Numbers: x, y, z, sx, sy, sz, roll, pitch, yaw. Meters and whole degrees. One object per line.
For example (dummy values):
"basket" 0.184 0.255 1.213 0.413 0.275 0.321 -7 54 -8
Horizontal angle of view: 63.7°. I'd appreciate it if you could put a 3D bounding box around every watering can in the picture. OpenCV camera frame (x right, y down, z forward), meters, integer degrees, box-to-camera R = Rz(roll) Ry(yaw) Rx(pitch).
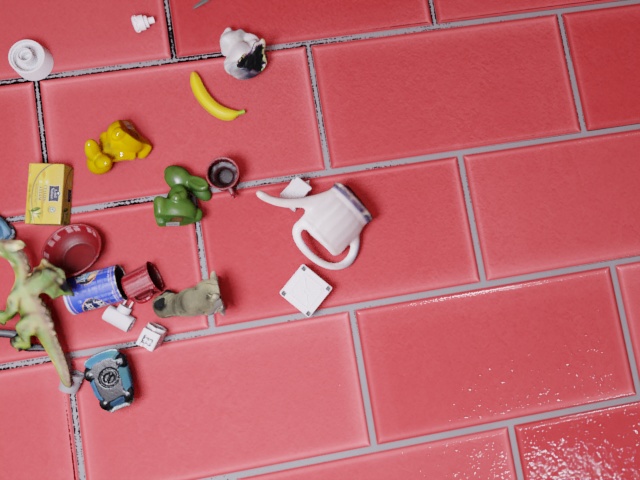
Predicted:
"watering can" 0.004 -0.072 1.433 0.225 0.104 0.343 -47 112 -8

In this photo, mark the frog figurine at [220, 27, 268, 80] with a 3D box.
"frog figurine" -0.234 -0.545 1.505 0.161 0.121 0.137 34 93 35

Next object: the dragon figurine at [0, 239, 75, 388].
"dragon figurine" -0.713 0.167 1.324 0.411 0.124 0.239 50 122 4
